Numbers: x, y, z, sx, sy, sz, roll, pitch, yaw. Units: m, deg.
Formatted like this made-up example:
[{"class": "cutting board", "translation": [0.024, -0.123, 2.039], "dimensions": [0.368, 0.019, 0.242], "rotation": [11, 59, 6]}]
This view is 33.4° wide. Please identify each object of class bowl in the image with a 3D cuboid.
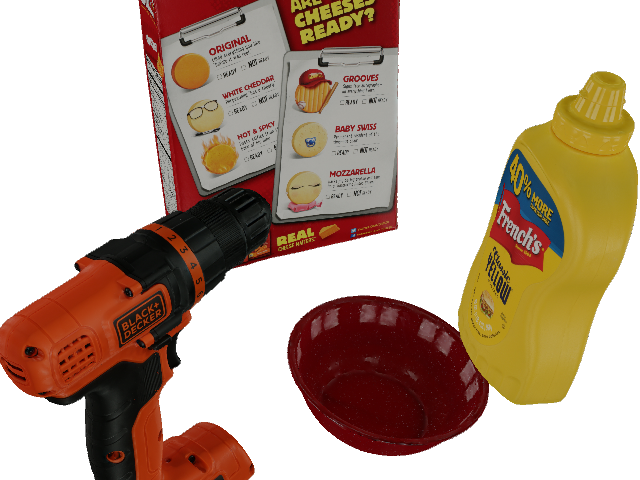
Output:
[{"class": "bowl", "translation": [0.049, 0.117, 0.846], "dimensions": [0.162, 0.055, 0.162], "rotation": [9, 37, -7]}]

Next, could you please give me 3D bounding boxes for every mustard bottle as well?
[{"class": "mustard bottle", "translation": [0.129, -0.006, 0.591], "dimensions": [0.058, 0.192, 0.096], "rotation": [0, 38, -16]}]

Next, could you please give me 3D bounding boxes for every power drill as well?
[{"class": "power drill", "translation": [-0.089, 0.078, 0.623], "dimensions": [0.057, 0.188, 0.184], "rotation": [21, 42, 38]}]

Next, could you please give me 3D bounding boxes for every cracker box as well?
[{"class": "cracker box", "translation": [-0.032, -0.095, 0.731], "dimensions": [0.164, 0.214, 0.072], "rotation": [-13, 32, -17]}]
